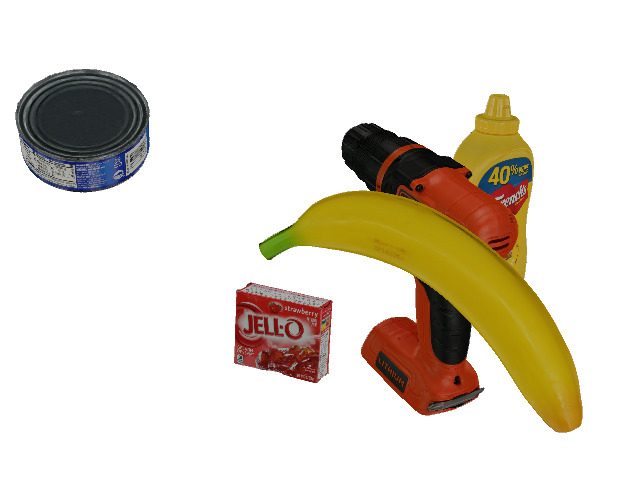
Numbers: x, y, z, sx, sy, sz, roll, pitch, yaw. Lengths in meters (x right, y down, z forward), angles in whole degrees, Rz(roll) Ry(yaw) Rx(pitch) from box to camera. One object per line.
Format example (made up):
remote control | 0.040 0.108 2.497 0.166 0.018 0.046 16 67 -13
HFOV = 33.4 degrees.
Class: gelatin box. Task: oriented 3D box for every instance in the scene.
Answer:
gelatin box | -0.035 0.084 0.976 0.089 0.073 0.030 11 18 23

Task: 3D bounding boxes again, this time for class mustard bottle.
mustard bottle | 0.162 -0.044 1.019 0.096 0.192 0.058 -12 22 -36

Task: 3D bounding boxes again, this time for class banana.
banana | 0.067 0.026 0.578 0.198 0.070 0.037 31 15 9

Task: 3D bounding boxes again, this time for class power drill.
power drill | 0.069 0.020 0.794 0.057 0.188 0.185 -15 34 -24

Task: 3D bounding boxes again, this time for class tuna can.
tuna can | -0.156 -0.073 0.706 0.086 0.086 0.034 0 -40 -7
